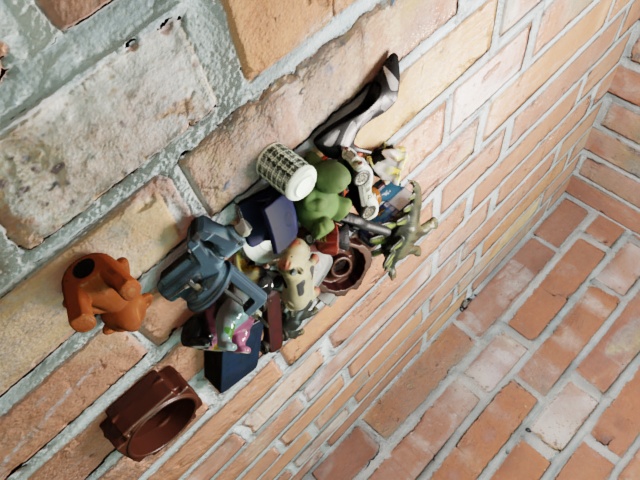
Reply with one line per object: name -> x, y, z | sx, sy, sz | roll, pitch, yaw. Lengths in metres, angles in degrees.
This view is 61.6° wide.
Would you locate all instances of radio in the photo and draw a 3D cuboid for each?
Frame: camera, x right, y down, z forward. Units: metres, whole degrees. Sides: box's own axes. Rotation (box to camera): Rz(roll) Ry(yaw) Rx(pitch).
radio -> -0.216, 0.269, 1.342 | 0.131, 0.073, 0.229 | -31, 149, -36

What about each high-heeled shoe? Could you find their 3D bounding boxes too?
high-heeled shoe -> 0.076, -0.288, 1.137 | 0.145, 0.086, 0.248 | 11, 99, -27

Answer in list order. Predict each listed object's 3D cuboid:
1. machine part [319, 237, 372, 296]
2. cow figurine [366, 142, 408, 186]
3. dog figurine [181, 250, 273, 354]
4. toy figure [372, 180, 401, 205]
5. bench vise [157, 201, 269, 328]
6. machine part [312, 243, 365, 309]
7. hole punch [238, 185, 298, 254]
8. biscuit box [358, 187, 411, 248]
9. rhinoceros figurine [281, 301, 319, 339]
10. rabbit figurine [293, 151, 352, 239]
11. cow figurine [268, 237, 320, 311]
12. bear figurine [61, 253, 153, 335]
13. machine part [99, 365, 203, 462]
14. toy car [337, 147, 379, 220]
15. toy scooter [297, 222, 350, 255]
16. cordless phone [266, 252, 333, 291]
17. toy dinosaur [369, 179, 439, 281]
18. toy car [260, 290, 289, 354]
machine part -> 0.051, 0.067, 1.451 | 0.179, 0.056, 0.179 | -11, 119, -21
cow figurine -> 0.165, -0.197, 1.333 | 0.167, 0.098, 0.068 | -66, 171, -64
dog figurine -> -0.201, 0.136, 1.178 | 0.108, 0.192, 0.219 | 42, 53, -60
toy figure -> 0.138, -0.109, 1.318 | 0.154, 0.058, 0.064 | -30, 114, -36
bench vise -> -0.182, 0.068, 1.041 | 0.223, 0.129, 0.240 | -44, 120, 2
machine part -> 0.053, 0.105, 1.549 | 0.243, 0.079, 0.079 | -53, 153, 3
hole punch -> -0.091, -0.043, 1.090 | 0.116, 0.092, 0.142 | -34, 121, -32
biscuit box -> 0.199, -0.067, 1.577 | 0.203, 0.059, 0.062 | -41, 152, -19
rhinoceros figurine -> -0.069, 0.192, 1.483 | 0.112, 0.073, 0.190 | 0, 126, -44
rabbit figurine -> 0.007, -0.114, 1.120 | 0.121, 0.159, 0.170 | -35, 168, -34
cow figurine -> -0.056, 0.077, 1.202 | 0.127, 0.086, 0.194 | -53, 151, -47
bear figurine -> -0.341, 0.112, 0.894 | 0.120, 0.132, 0.195 | -35, 144, -16
machine part -> -0.380, 0.401, 1.235 | 0.201, 0.087, 0.200 | -42, 152, -21
toy car -> 0.086, -0.119, 1.162 | 0.056, 0.074, 0.201 | -30, 144, -9
toy scooter -> -0.003, -0.004, 1.255 | 0.184, 0.135, 0.075 | -177, -93, -87
cordless phone -> -0.068, 0.066, 1.314 | 0.184, 0.089, 0.146 | 18, 109, -54
toy dinosaur -> 0.233, -0.023, 1.499 | 0.198, 0.105, 0.470 | -34, 150, -30
toy car -> -0.128, 0.205, 1.398 | 0.089, 0.053, 0.201 | -27, 126, -38
